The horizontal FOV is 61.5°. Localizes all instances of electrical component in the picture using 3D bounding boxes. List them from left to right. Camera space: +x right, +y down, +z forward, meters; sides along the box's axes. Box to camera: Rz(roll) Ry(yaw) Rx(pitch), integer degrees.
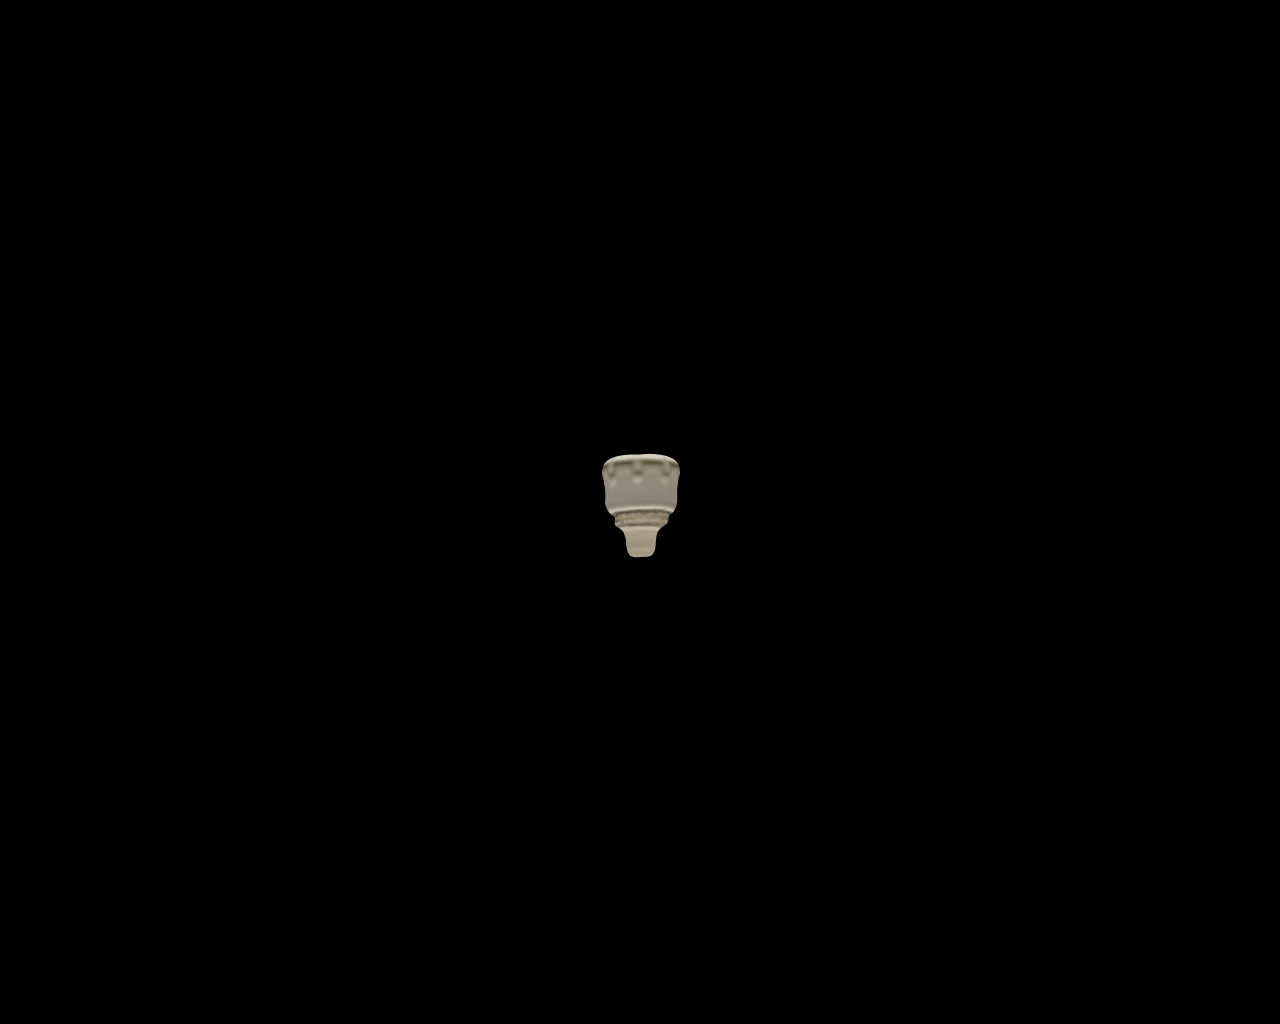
[{"bbox_3d":[0.001,-0.003,0.650,0.048,0.062,0.048,0,-7,0],"label":"electrical component"}]
